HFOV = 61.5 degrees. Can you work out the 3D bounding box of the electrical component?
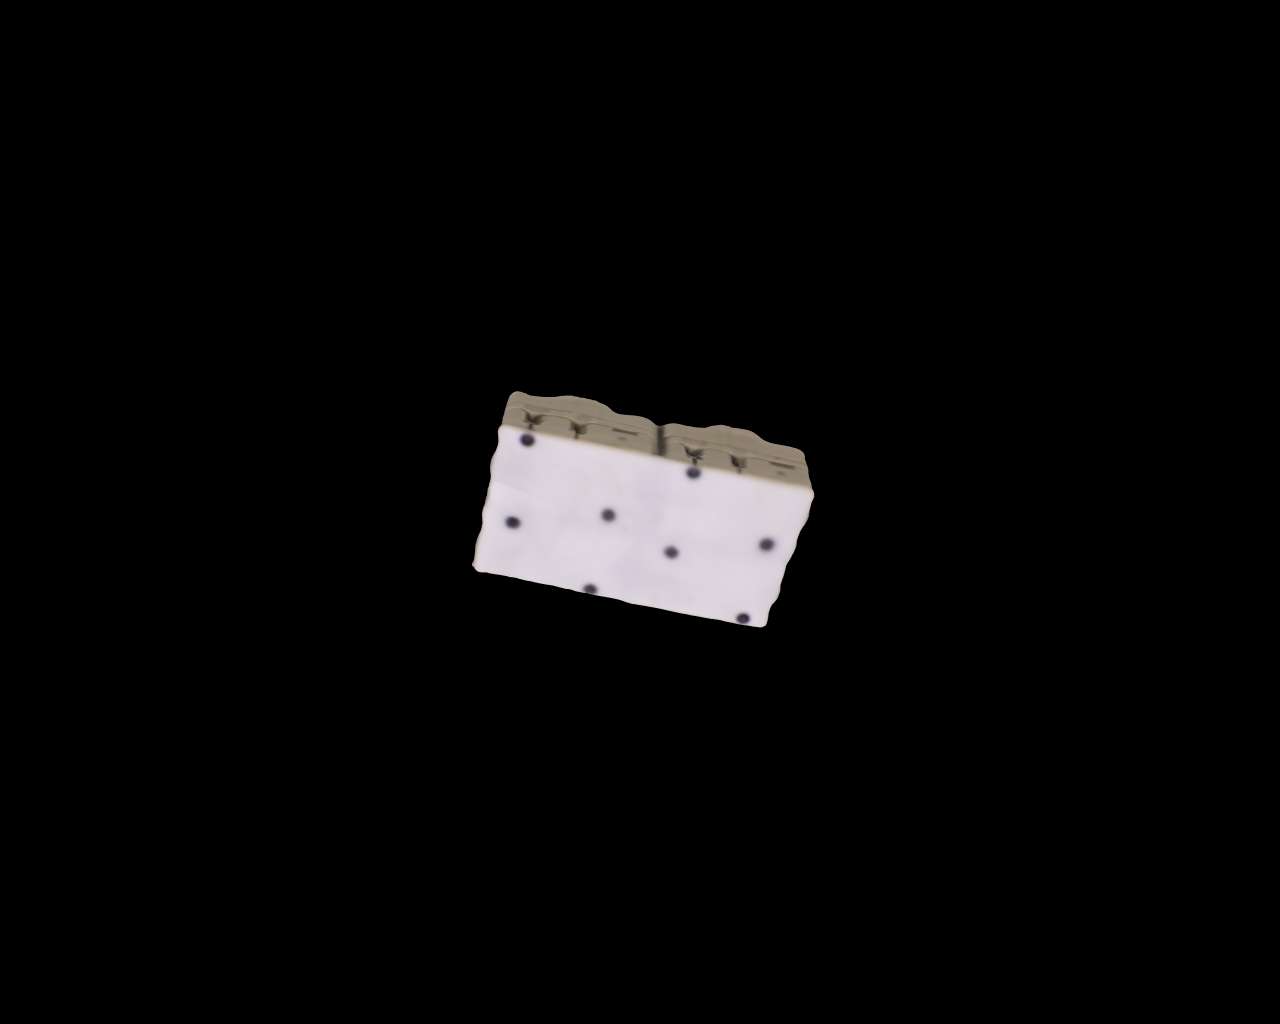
[{"bbox_3d":[0.001,-0.003,0.650,0.186,0.105,0.060,11,30,-7],"label":"electrical component"}]
